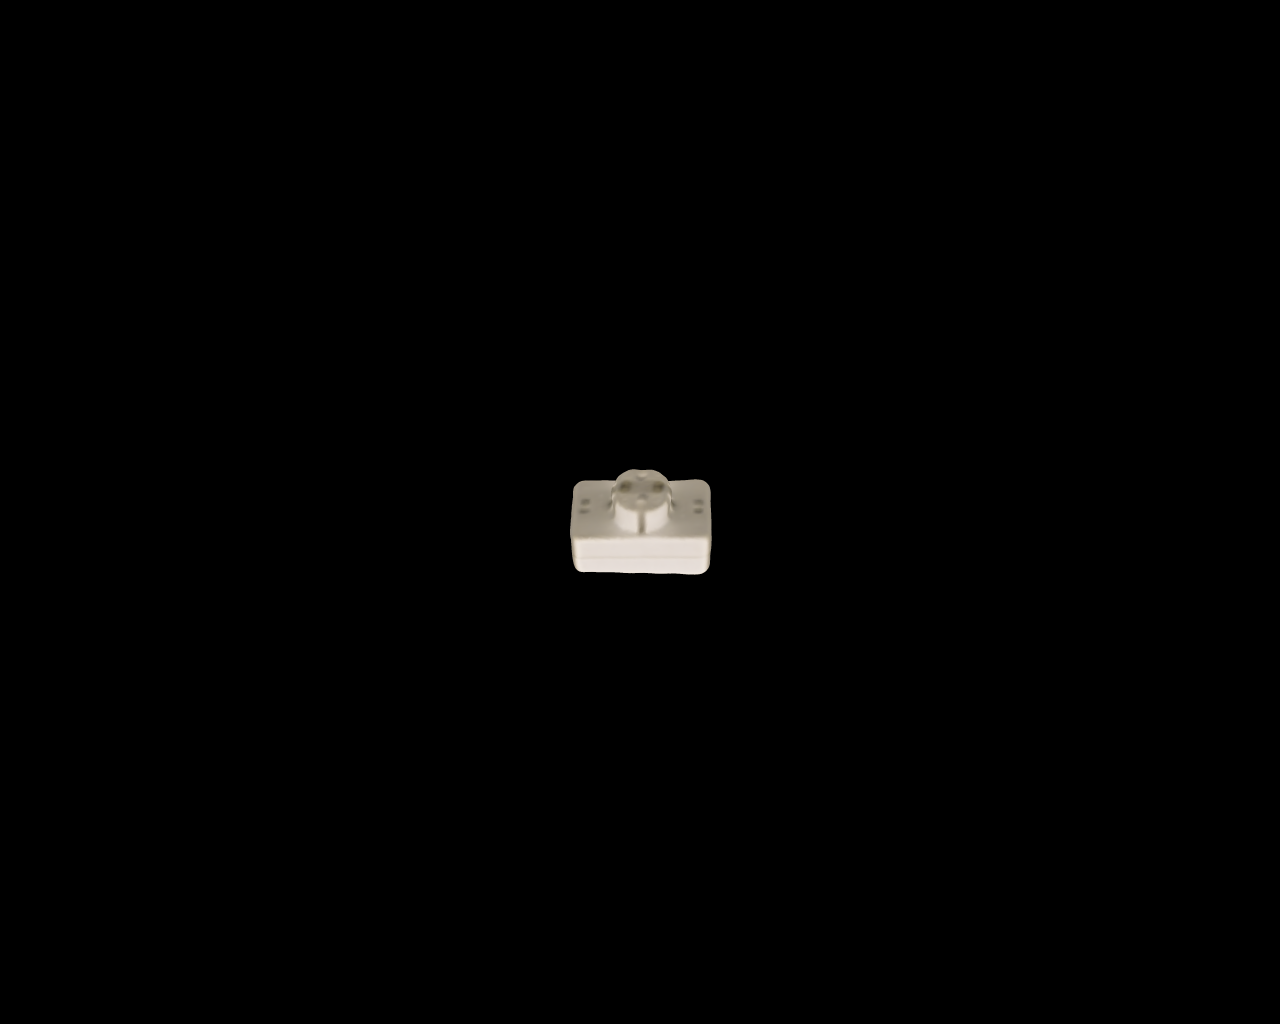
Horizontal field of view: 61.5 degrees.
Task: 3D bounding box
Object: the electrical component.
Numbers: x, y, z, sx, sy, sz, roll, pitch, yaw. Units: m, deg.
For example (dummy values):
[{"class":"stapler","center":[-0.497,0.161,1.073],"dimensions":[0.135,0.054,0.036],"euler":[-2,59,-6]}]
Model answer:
[{"class":"electrical component","center":[0.001,-0.003,0.650],"dimensions":[0.083,0.047,0.075],"euler":[0,-39,0]}]
